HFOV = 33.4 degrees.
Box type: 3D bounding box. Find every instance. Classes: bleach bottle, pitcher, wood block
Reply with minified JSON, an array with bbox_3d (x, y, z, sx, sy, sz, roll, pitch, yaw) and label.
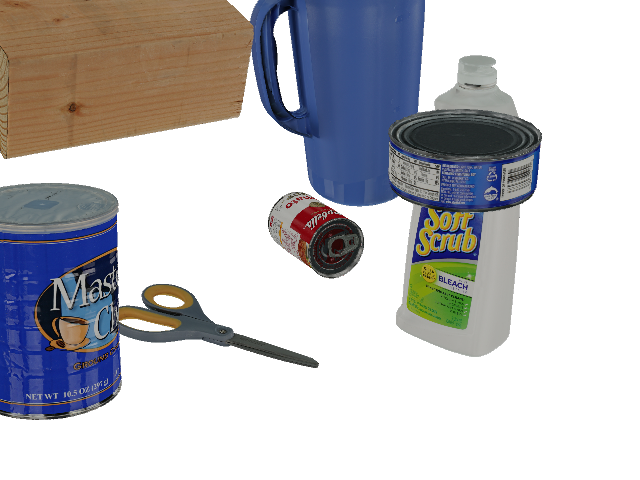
[{"bbox_3d":[0.118,-0.031,0.894,0.103,0.251,0.067,21,33,36],"label":"bleach bottle"},{"bbox_3d":[0.027,-0.154,1.025,0.149,0.243,0.145,7,38,14],"label":"pitcher"},{"bbox_3d":[-0.167,-0.141,0.854,0.205,0.091,0.090,-15,45,-33],"label":"wood block"}]

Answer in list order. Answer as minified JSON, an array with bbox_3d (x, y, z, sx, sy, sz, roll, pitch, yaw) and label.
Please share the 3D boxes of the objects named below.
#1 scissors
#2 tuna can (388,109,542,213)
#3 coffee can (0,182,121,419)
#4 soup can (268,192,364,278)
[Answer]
[{"bbox_3d":[-0.098,0.079,1.021,0.202,0.016,0.096,8,30,2],"label":"scissors"},{"bbox_3d":[0.081,-0.046,0.606,0.086,0.034,0.086,0,24,0],"label":"tuna can"},{"bbox_3d":[-0.193,0.040,0.750,0.103,0.140,0.103,2,18,-1],"label":"coffee can"},{"bbox_3d":[-0.006,-0.008,1.173,0.068,0.068,0.102,0,19,-30],"label":"soup can"}]
